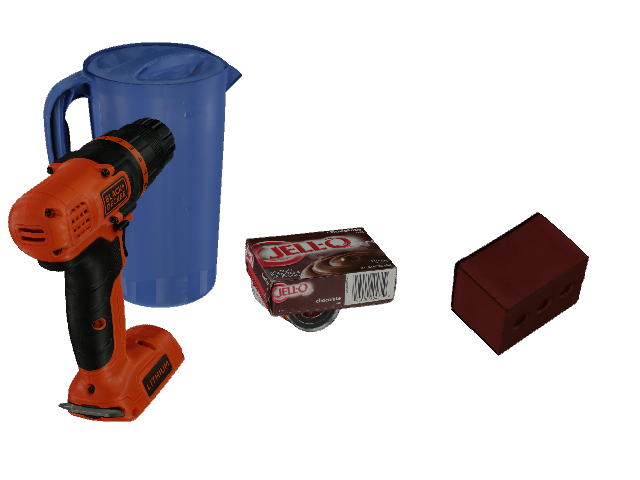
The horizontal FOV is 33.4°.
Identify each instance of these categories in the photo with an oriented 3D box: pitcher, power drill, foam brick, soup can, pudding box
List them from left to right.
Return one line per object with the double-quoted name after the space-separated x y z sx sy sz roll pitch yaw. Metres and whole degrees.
-0.145 0.019 0.764 0.057 0.188 0.184 3 25 21 "power drill"
-0.165 -0.060 1.026 0.149 0.243 0.144 10 27 14 "pitcher"
-0.028 0.057 1.194 0.068 0.068 0.102 0 11 -26 "soup can"
-0.001 0.025 0.924 0.113 0.039 0.090 -4 25 -17 "pudding box"
0.134 0.029 0.724 0.078 0.053 0.051 -30 54 -22 "foam brick"
